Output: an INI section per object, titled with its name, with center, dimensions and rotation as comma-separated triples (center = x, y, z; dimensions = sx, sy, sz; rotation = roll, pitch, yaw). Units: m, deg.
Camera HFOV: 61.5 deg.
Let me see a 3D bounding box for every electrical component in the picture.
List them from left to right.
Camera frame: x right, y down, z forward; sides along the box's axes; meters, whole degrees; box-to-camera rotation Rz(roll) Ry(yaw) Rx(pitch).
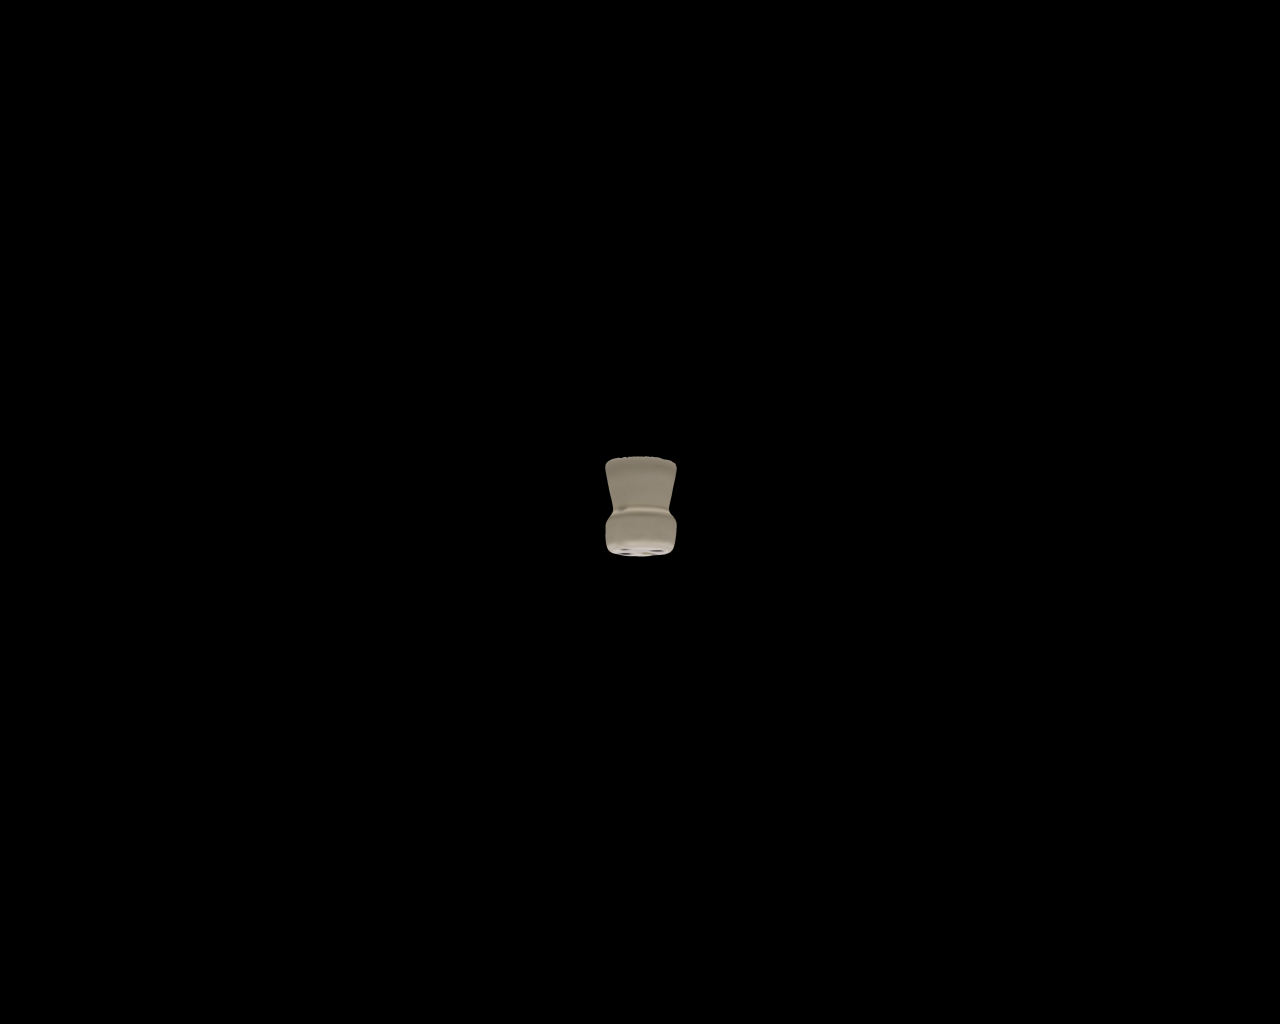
[electrical component]
center = 0.001, -0.003, 0.650
dimensions = 0.045, 0.055, 0.045
rotation = 0, -11, 0
